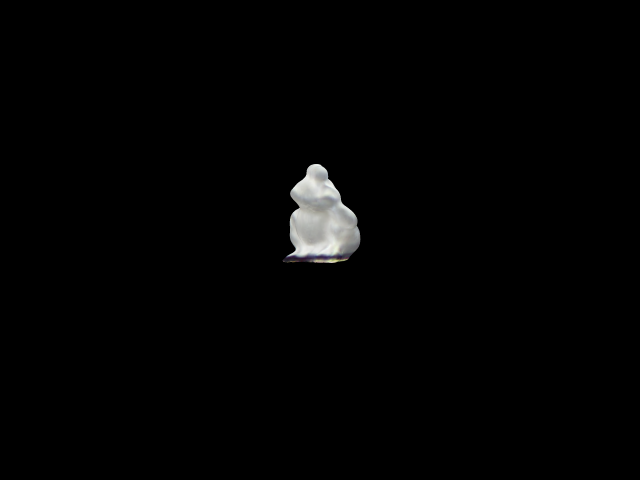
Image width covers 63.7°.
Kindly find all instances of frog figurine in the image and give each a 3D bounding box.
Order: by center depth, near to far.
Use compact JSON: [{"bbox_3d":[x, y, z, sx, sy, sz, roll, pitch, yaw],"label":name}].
[{"bbox_3d":[0.003,-0.043,0.850,0.123,0.160,0.137,1,-2,-31],"label":"frog figurine"}]
